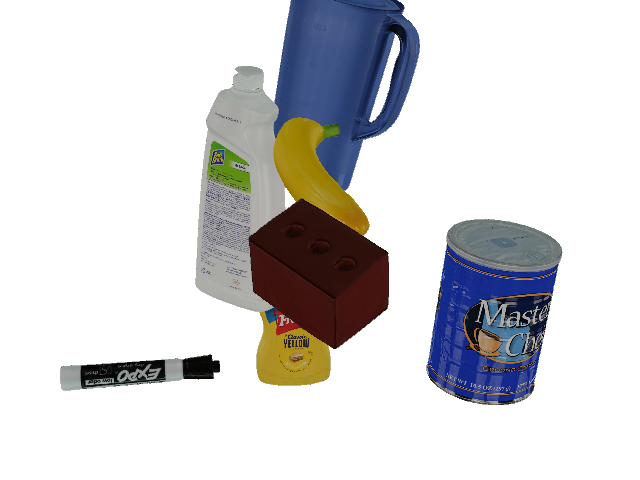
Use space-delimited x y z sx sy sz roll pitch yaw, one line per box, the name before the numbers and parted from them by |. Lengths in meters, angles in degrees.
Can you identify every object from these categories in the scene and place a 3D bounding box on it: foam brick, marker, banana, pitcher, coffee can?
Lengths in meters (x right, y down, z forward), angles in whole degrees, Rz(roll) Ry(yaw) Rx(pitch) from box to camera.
foam brick | -0.001 0.021 0.687 0.078 0.051 0.052 32 53 29
marker | -0.138 0.101 0.820 0.121 0.020 0.020 -4 0 -5
banana | -0.005 -0.064 0.930 0.069 0.037 0.198 -1 33 -7
pitcher | 0.016 -0.177 1.264 0.145 0.243 0.149 8 23 -13
coffee can | 0.157 0.064 0.977 0.103 0.140 0.103 5 23 -2

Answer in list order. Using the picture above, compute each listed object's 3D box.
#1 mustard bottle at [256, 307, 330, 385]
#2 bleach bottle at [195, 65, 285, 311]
mustard bottle | -0.033 0.090 1.369 0.096 0.192 0.058 0 20 -7
bleach bottle | -0.077 -0.056 1.121 0.103 0.251 0.068 18 27 23
